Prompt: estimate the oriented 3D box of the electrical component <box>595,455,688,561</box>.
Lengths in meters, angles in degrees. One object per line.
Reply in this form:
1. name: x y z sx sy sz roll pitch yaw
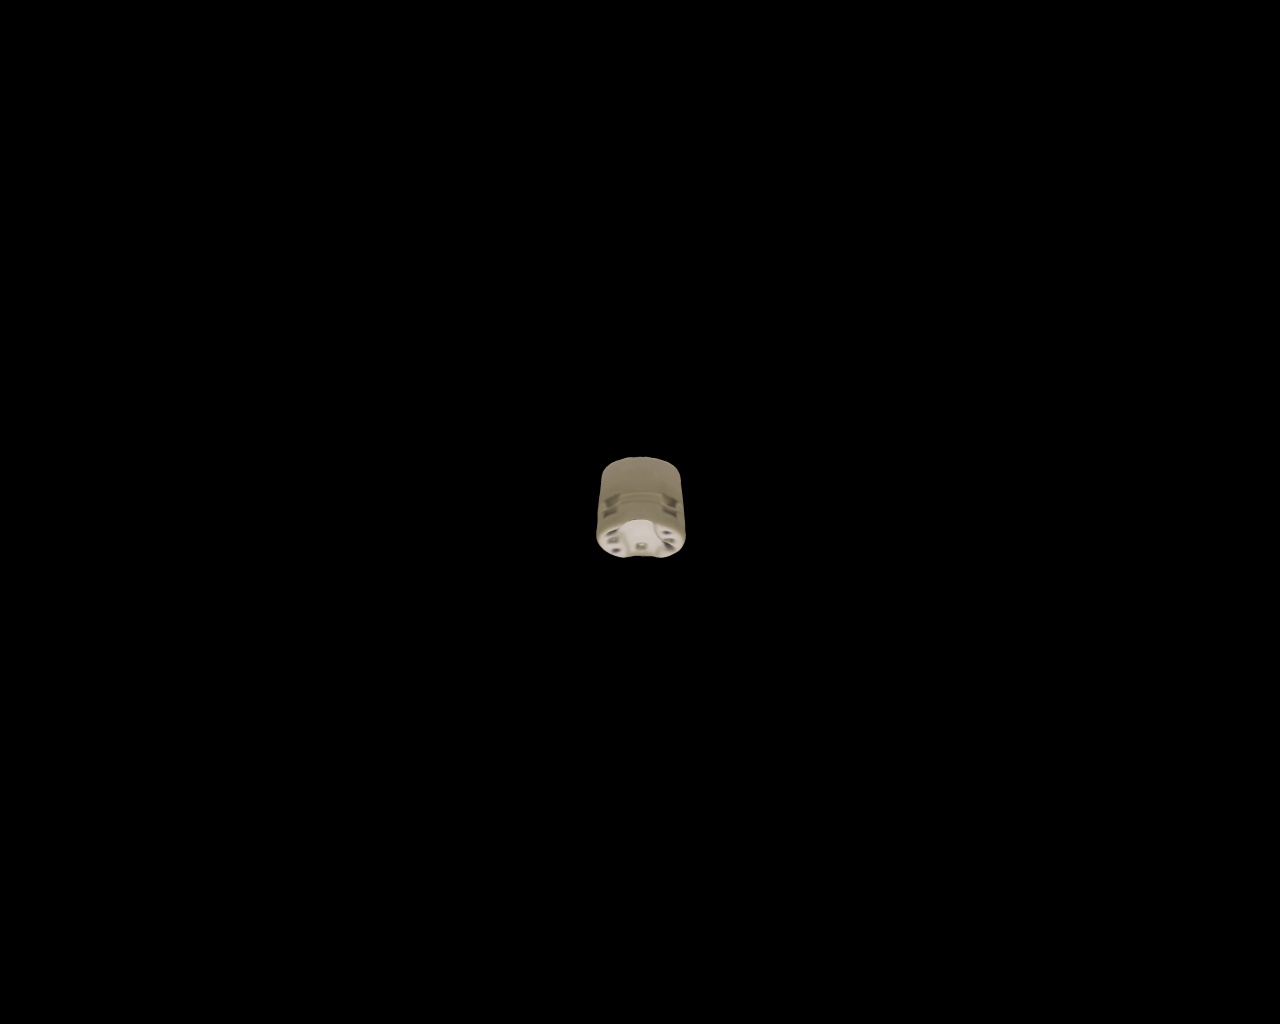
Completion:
1. electrical component: 0.001 -0.003 0.650 0.055 0.047 0.055 0 -26 0
